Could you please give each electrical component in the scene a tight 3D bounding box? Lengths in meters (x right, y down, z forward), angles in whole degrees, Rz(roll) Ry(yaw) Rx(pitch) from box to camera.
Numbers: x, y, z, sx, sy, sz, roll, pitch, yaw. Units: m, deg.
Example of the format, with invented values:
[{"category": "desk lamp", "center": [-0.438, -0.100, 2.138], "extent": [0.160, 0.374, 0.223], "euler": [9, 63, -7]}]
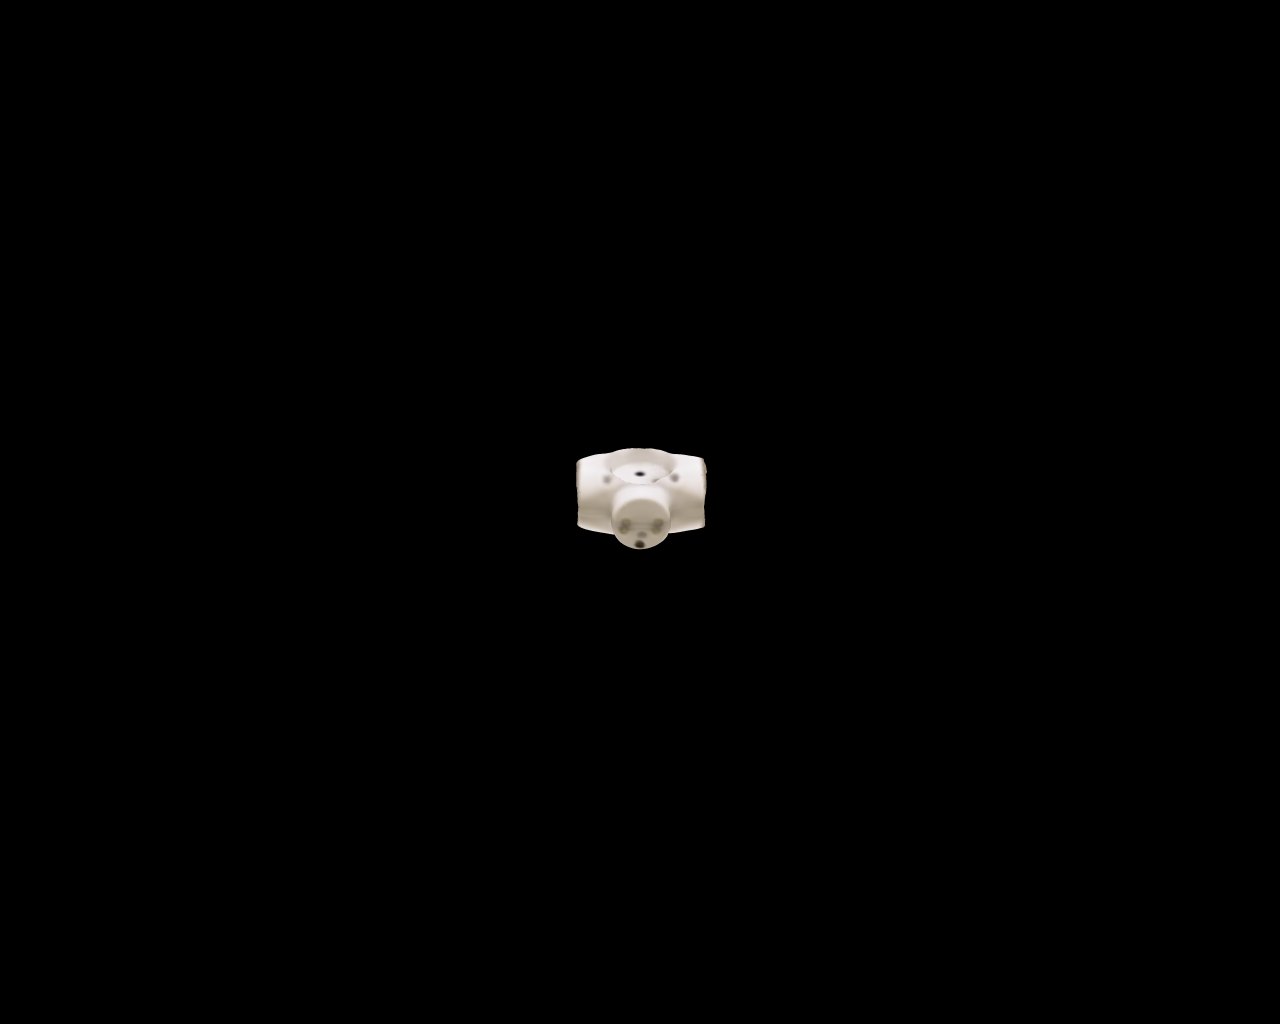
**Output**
[{"category": "electrical component", "center": [0.001, -0.003, 0.650], "extent": [0.077, 0.044, 0.079], "euler": [0, 32, 0]}]
